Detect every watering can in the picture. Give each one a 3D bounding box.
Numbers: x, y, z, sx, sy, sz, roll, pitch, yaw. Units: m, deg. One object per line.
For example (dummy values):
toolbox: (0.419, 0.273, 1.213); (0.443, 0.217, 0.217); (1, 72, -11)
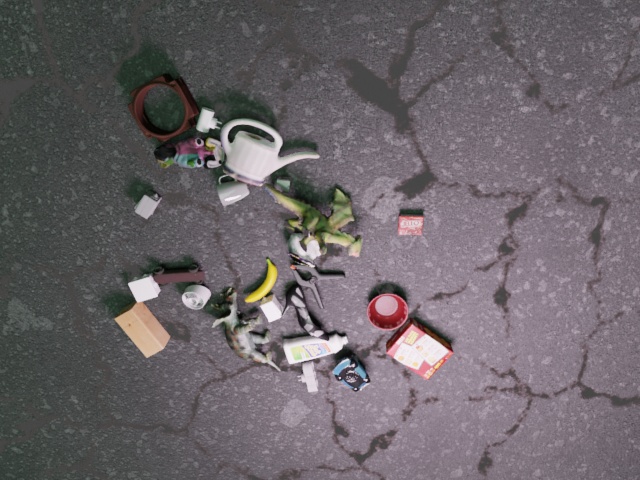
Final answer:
watering can: (-0.195, -0.287, 1.809); (0.346, 0.221, 0.106); (22, 20, -13)

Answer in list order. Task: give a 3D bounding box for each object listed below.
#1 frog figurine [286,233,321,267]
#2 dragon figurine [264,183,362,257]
frog figurine: (-0.049, 0.009, 1.922); (0.137, 0.161, 0.121); (26, -17, -5)
dragon figurine: (0.006, -0.093, 1.848); (0.246, 0.409, 0.121); (-37, 3, -25)
